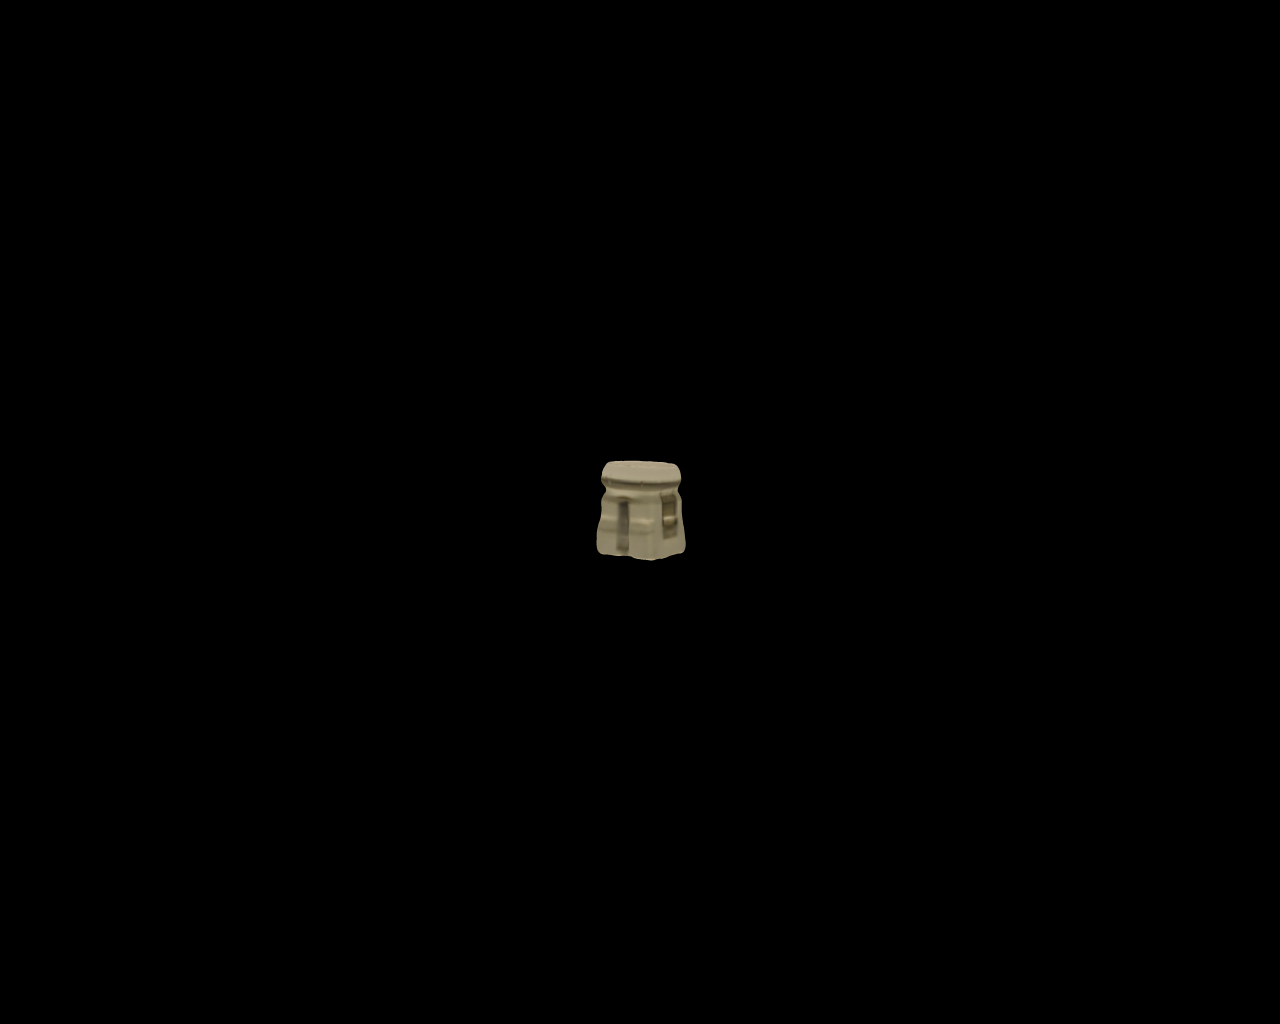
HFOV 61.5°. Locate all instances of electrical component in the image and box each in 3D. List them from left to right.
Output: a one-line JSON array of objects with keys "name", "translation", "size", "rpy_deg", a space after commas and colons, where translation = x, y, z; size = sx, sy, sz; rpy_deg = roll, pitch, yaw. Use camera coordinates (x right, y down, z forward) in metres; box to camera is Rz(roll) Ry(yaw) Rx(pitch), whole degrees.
[{"name": "electrical component", "translation": [0.001, -0.003, 0.650], "size": [0.066, 0.055, 0.048], "rpy_deg": [6, 9, 36]}]
